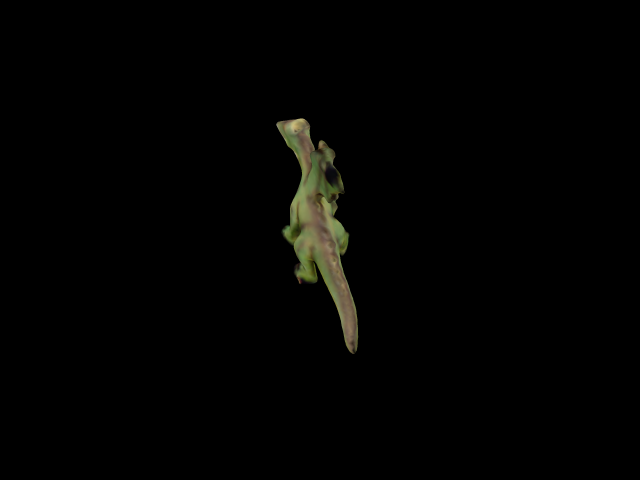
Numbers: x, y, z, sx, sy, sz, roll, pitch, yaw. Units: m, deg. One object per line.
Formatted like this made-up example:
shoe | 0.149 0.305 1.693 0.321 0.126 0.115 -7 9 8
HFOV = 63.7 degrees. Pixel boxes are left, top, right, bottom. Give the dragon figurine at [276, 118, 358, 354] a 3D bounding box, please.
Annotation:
dragon figurine | 0.003 -0.043 0.850 0.122 0.419 0.237 -15 -34 -11
